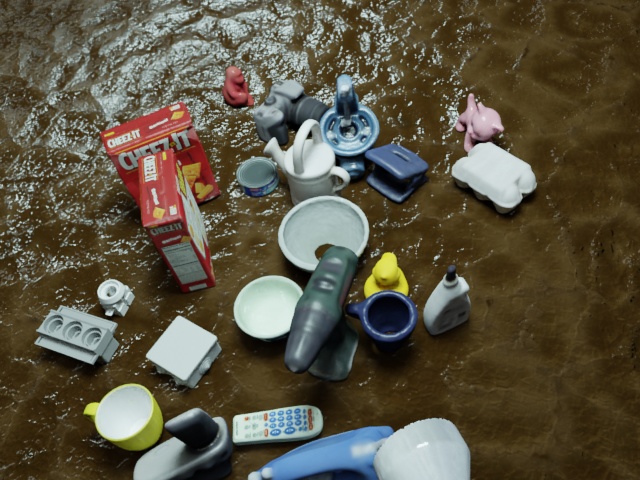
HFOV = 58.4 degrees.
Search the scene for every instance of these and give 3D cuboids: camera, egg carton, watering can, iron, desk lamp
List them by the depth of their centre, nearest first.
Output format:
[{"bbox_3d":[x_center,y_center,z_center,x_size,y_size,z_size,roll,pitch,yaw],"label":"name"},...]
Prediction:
[{"bbox_3d":[0.154,0.350,0.708,0.118,0.214,0.203,-20,55,-7],"label":"desk lamp"},{"bbox_3d":[-0.012,0.325,0.793,0.258,0.142,0.118,-14,54,-2],"label":"iron"},{"bbox_3d":[-0.027,-0.146,1.098,0.172,0.194,0.101,1,55,9],"label":"watering can"},{"bbox_3d":[0.337,-0.122,1.109,0.107,0.069,0.150,-40,59,-20],"label":"egg carton"},{"bbox_3d":[-0.055,-0.282,1.255,0.136,0.101,0.143,26,62,23],"label":"camera"}]

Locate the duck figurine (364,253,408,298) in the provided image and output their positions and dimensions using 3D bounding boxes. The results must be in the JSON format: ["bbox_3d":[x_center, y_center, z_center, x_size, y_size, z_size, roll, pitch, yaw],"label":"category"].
[{"bbox_3d":[0.114,0.071,0.991,0.077,0.086,0.104,7,56,12],"label":"duck figurine"}]

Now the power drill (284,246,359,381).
[{"bbox_3d":[0.010,0.134,0.884,0.075,0.209,0.230,9,57,14],"label":"power drill"}]

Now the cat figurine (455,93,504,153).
[{"bbox_3d":[0.325,-0.243,1.167,0.067,0.118,0.127,-12,54,-1],"label":"cat figurine"}]

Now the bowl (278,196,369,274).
[{"bbox_3d":[0.010,0.004,1.060,0.167,0.075,0.167,-4,54,5],"label":"bowl"}]

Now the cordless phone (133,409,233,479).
[{"bbox_3d":[-0.207,0.293,0.814,0.148,0.185,0.094,-28,56,-12],"label":"cordless phone"}]

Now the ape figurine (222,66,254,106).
[{"bbox_3d":[-0.195,-0.363,1.337,0.076,0.092,0.078,6,56,12],"label":"ape figurine"}]

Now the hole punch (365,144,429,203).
[{"bbox_3d":[0.152,-0.149,1.139,0.101,0.091,0.108,-41,60,-20],"label":"hole punch"}]

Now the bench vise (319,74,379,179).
[{"bbox_3d":[0.043,-0.259,1.153,0.121,0.220,0.207,-20,55,-6],"label":"bench vise"}]

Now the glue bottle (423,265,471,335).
[{"bbox_3d":[0.205,0.090,0.912,0.078,0.173,0.037,-22,55,-8],"label":"glue bottle"}]

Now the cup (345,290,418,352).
[{"bbox_3d":[0.100,0.140,0.938,0.117,0.095,0.092,10,57,14],"label":"cup"}]
